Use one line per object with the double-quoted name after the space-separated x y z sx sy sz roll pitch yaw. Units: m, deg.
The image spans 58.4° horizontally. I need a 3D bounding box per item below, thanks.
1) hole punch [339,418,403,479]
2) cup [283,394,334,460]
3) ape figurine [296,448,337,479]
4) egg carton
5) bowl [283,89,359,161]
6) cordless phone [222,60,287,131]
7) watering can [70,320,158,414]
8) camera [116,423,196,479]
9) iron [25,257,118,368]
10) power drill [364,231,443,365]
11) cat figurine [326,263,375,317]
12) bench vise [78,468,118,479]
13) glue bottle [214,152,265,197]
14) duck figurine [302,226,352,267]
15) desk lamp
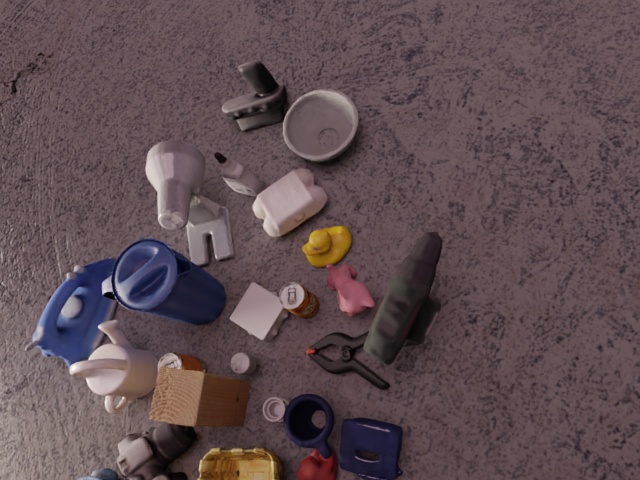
0.090 0.368 1.004 0.108 0.091 0.101 5 74 17 "hole punch"
-0.004 0.339 1.038 0.091 0.095 0.117 -34 67 3 "cup"
-0.009 0.406 1.019 0.077 0.092 0.076 -24 67 7 "ape figurine"
-0.063 -0.077 1.206 0.150 0.069 0.107 -36 67 2 "egg carton"
0.009 -0.235 1.235 0.167 0.075 0.167 -5 71 14 "bowl"
-0.159 -0.329 1.253 0.147 0.185 0.094 -17 68 10 "cordless phone"
-0.411 0.249 1.129 0.101 0.194 0.172 -31 67 4 "watering can"
-0.305 0.414 1.095 0.137 0.101 0.143 -37 66 1 "camera"
-0.527 0.137 1.227 0.118 0.142 0.258 17 78 20 "iron"
0.158 0.112 1.005 0.075 0.209 0.230 25 81 22 "power drill"
0.053 0.095 1.090 0.067 0.118 0.127 -38 66 1 "cat figurine"
-0.429 0.526 1.029 0.121 0.220 0.207 -28 67 6 "bench vise"
-0.179 -0.142 1.203 0.078 0.173 0.037 17 78 21 "glue bottle"
0.011 0.004 1.149 0.104 0.086 0.077 -34 67 3 "duck figurine"
-0.270 -0.074 1.185 0.117 0.214 0.203 -16 69 10 "desk lamp"
